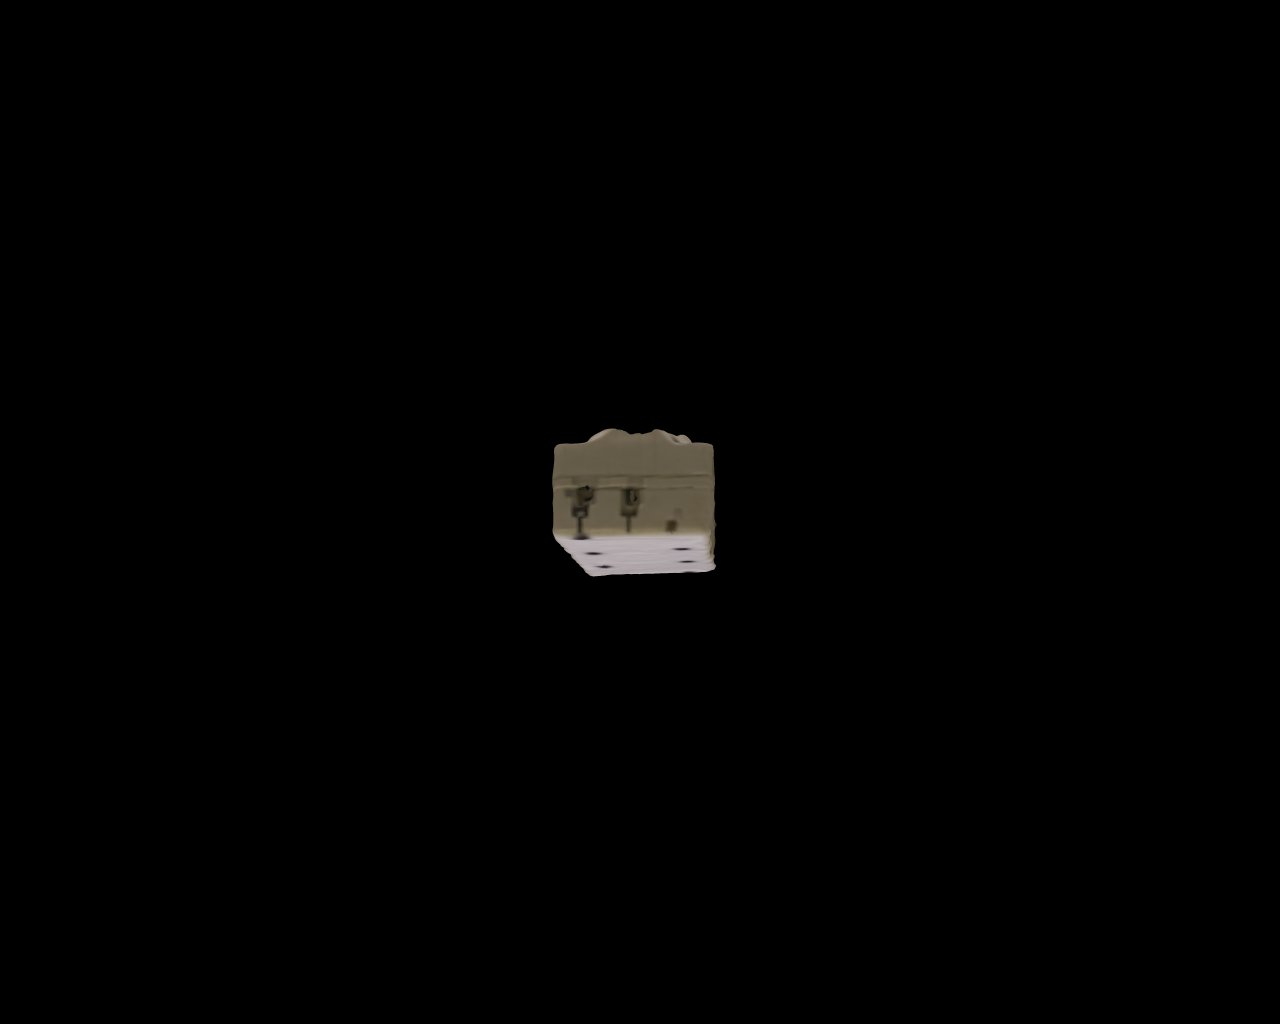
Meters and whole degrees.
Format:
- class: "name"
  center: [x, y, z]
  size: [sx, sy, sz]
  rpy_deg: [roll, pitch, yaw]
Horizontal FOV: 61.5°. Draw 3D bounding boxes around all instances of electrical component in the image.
- class: "electrical component"
  center: [0.001, -0.003, 0.650]
  size: [0.089, 0.061, 0.150]
  rpy_deg: [-1, -11, 4]
